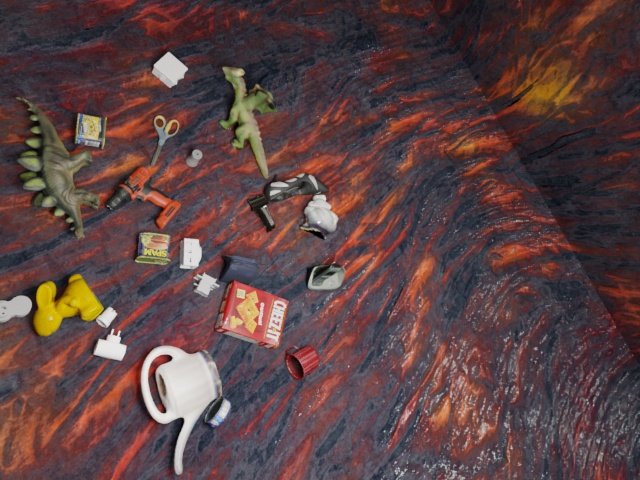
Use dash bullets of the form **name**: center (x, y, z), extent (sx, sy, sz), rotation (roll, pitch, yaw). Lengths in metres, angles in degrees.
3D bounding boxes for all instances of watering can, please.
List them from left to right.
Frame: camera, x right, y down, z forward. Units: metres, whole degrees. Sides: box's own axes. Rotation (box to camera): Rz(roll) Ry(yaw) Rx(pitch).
- **watering can**: center (-0.387, 0.466, 1.498), extent (0.226, 0.102, 0.350), rotation (-16, 81, -36)

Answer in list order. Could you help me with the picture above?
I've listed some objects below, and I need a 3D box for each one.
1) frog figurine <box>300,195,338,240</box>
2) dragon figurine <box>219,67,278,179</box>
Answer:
- **frog figurine**: center (0.006, -0.098, 1.951), extent (0.137, 0.121, 0.161), rotation (19, 74, -4)
- **dragon figurine**: center (-0.238, -0.439, 1.854), extent (0.124, 0.239, 0.410), rotation (-33, 90, -41)
